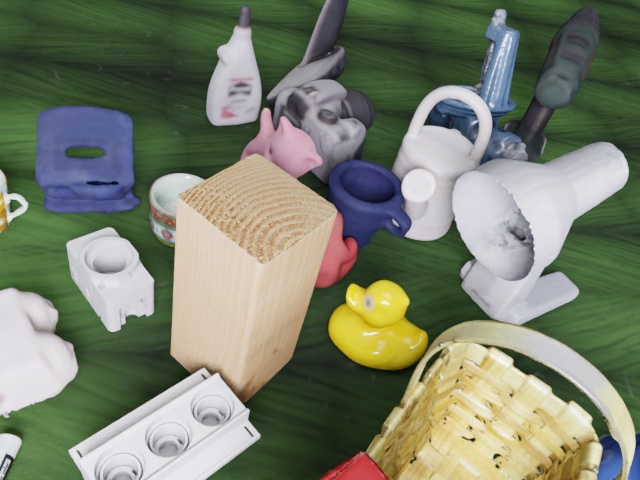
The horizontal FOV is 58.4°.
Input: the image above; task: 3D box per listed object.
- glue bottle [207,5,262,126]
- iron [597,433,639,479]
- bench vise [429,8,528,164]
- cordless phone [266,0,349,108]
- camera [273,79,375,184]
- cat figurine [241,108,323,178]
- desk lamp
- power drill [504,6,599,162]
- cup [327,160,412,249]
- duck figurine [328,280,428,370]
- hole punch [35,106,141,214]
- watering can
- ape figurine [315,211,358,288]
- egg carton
[{"bbox_3d":[-0.113,-0.240,0.791,0.078,0.173,0.037,-16,52,-29],"label":"glue bottle"},{"bbox_3d":[0.257,0.235,0.449,0.118,0.141,0.258,23,44,7],"label":"iron"},{"bbox_3d":[0.254,-0.199,0.825,0.122,0.220,0.207,-20,54,-31],"label":"bench vise"},{"bbox_3d":[-0.008,-0.287,0.861,0.094,0.185,0.148,21,44,5],"label":"cordless phone"},{"bbox_3d":[0.023,-0.170,0.814,0.137,0.101,0.143,-23,56,-33],"label":"camera"},{"bbox_3d":[-0.049,-0.114,0.725,0.067,0.118,0.127,-12,50,-26],"label":"cat figurine"},{"bbox_3d":[0.232,-0.008,0.632,0.204,0.213,0.117,-16,52,-29],"label":"desk lamp"},{"bbox_3d":[0.366,-0.241,0.908,0.075,0.208,0.230,25,45,10],"label":"power drill"},{"bbox_3d":[0.056,-0.026,0.684,0.092,0.095,0.117,-27,58,-36],"label":"cup"},{"bbox_3d":[0.066,0.080,0.587,0.104,0.086,0.077,23,44,7],"label":"duck figurine"},{"bbox_3d":[-0.264,-0.092,0.657,0.109,0.091,0.101,-2,47,-18],"label":"hole punch"},{"bbox_3d":[0.145,-0.094,0.707,0.101,0.194,0.173,12,44,-5],"label":"watering can"},{"bbox_3d":[0.006,0.002,0.643,0.077,0.092,0.076,21,44,5],"label":"ape figurine"},{"bbox_3d":[-0.286,0.104,0.470,0.151,0.069,0.107,-20,54,-32],"label":"egg carton"}]
